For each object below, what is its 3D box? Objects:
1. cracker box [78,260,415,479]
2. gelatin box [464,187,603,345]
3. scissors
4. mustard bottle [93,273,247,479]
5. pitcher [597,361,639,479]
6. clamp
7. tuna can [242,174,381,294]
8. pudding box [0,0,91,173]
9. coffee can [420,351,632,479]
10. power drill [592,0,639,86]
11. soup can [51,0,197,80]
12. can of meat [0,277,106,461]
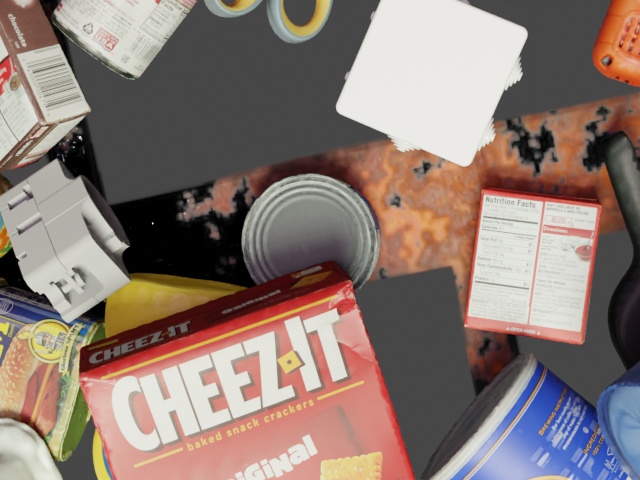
[{"bbox_3d":[-0.030,0.141,0.631,0.164,0.072,0.214,-19,102,-8],"label":"cracker box"},{"bbox_3d":[0.131,0.015,0.659,0.073,0.030,0.089,7,94,10],"label":"gelatin box"},{"bbox_3d":[0.000,-0.210,0.670,0.096,0.016,0.201,42,74,-31],"label":"scissors"},{"bbox_3d":[-0.096,0.121,0.687,0.096,0.058,0.191,7,94,7],"label":"mustard bottle"},{"bbox_3d":[0.265,0.041,0.546,0.242,0.149,0.145,-42,80,-19],"label":"pitcher"},{"bbox_3d":[0.229,0.021,0.639,0.120,0.039,0.171,3,97,14],"label":"clamp"},{"bbox_3d":[-0.004,0.001,0.678,0.086,0.033,0.086,0,93,9],"label":"tuna can"},{"bbox_3d":[-0.200,-0.111,0.680,0.090,0.039,0.113,-27,86,51],"label":"pudding box"},{"bbox_3d":[0.144,0.148,0.626,0.140,0.102,0.103,39,98,5],"label":"coffee can"},{"bbox_3d":[0.273,-0.156,0.615,0.188,0.057,0.184,22,100,10],"label":"power drill"},{"bbox_3d":[-0.112,-0.160,0.671,0.068,0.068,0.102,39,98,5],"label":"soup can"},{"bbox_3d":[-0.191,0.086,0.702,0.084,0.057,0.102,17,96,5],"label":"can of meat"}]
